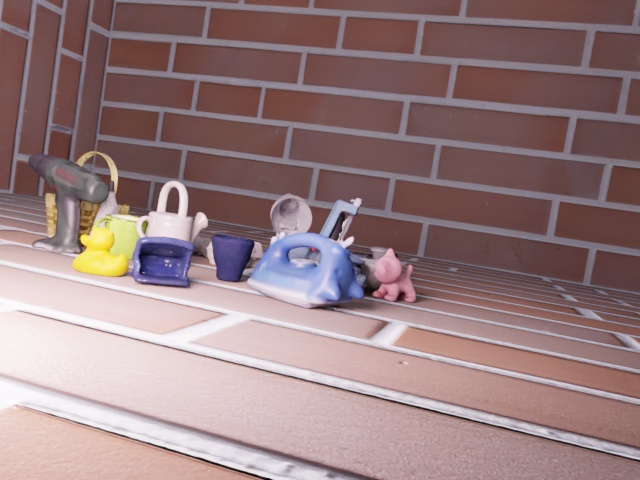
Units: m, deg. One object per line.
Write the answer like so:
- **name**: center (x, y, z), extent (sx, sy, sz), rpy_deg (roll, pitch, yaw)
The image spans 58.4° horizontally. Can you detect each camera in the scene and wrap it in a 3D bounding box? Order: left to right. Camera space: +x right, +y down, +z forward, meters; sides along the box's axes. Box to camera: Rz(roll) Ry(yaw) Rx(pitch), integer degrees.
- **camera**: center (0.155, 0.067, 1.665), extent (0.136, 0.101, 0.143), rpy_deg (10, 3, 17)

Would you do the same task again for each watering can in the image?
- **watering can**: center (-0.342, -0.039, 1.329), extent (0.100, 0.194, 0.173), rpy_deg (10, 3, 19)

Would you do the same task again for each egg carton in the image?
- **egg carton**: center (-0.218, 0.034, 1.490), extent (0.107, 0.069, 0.151), rpy_deg (10, 3, 25)

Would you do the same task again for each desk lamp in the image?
- **desk lamp**: center (-0.100, -0.032, 1.709), extent (0.118, 0.213, 0.203), rpy_deg (8, 3, -10)

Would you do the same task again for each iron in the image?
- **iron**: center (-0.039, 0.047, 1.112), extent (0.257, 0.141, 0.119), rpy_deg (11, 4, 35)

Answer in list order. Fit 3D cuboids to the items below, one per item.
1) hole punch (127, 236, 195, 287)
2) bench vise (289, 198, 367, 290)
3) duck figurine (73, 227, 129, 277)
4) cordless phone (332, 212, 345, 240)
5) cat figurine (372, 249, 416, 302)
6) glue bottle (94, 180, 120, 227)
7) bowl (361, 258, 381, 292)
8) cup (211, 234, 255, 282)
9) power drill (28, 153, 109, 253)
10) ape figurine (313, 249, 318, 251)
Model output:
- **hole punch**: center (-0.295, 0.035, 1.062), extent (0.109, 0.091, 0.101), rpy_deg (8, 3, -23)
- **bench vise**: center (0.014, 0.006, 1.287), extent (0.207, 0.220, 0.121), rpy_deg (8, 3, -10)
- **duck figurine**: center (-0.406, 0.020, 1.071), extent (0.104, 0.086, 0.078), rpy_deg (10, 3, 14)
- **cordless phone**: center (0.020, 0.009, 1.559), extent (0.094, 0.185, 0.148), rpy_deg (10, 3, 18)
- **cat figurine**: center (0.170, 0.080, 1.316), extent (0.128, 0.118, 0.067), rpy_deg (6, 4, -41)
- **glue bottle**: center (-0.507, -0.057, 1.371), extent (0.037, 0.173, 0.078), rpy_deg (9, 3, 11)
- **bowl**: center (0.105, 0.086, 1.417), extent (0.167, 0.075, 0.167), rpy_deg (9, 3, 0)
- **cup**: center (-0.197, 0.039, 1.233), extent (0.092, 0.095, 0.117), rpy_deg (7, 4, -29)
- **power drill**: center (-0.578, -0.081, 1.281), extent (0.229, 0.208, 0.076), rpy_deg (10, 3, 23)
- **ape figurine**: center (-0.032, 0.043, 1.656), extent (0.078, 0.092, 0.075), rpy_deg (7, 4, -35)
